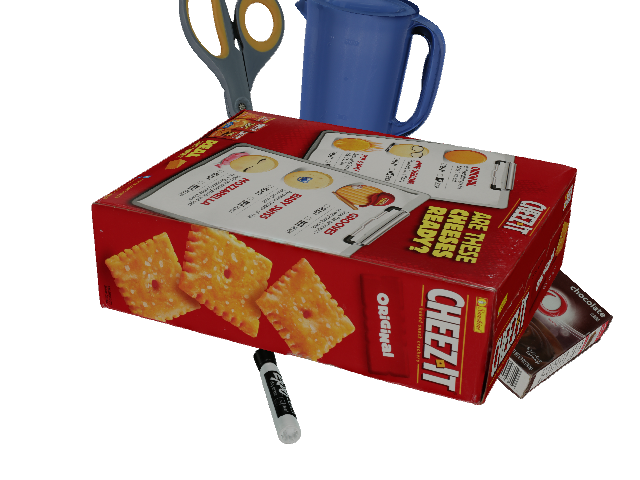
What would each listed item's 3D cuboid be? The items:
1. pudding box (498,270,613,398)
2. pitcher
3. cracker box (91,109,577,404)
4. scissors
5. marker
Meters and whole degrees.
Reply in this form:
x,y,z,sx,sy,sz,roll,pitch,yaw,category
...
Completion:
x,y,z,sx,sy,sz,roll,pitch,yaw,category
0.140,0.049,0.781,0.089,0.114,0.039,-30,-27,-28,pudding box
0.046,-0.173,1.285,0.144,0.243,0.149,-5,28,-24,pitcher
0.012,-0.001,0.577,0.214,0.072,0.164,13,28,22,cracker box
-0.050,-0.115,0.836,0.096,0.202,0.016,-23,2,-30,scissors
-0.038,0.126,0.896,0.020,0.020,0.121,0,27,-15,marker
